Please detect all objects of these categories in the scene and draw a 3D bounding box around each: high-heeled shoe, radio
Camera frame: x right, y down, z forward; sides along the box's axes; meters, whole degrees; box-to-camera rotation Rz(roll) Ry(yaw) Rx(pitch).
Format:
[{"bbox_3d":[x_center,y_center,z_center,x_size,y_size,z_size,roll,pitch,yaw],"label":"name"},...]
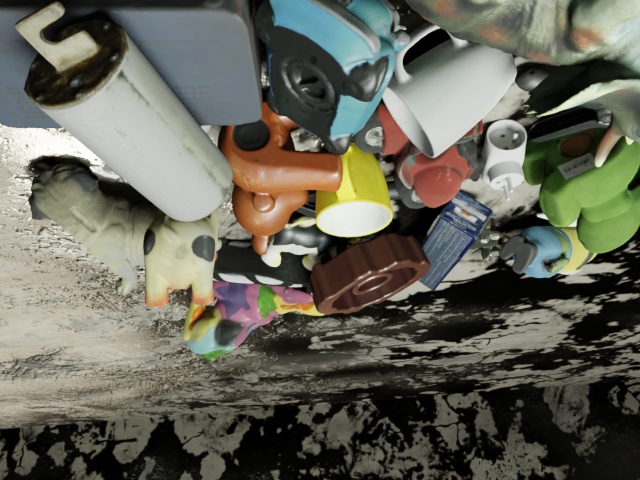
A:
[{"bbox_3d":[-0.106,0.045,0.866,0.248,0.086,0.145,19,150,-31],"label":"high-heeled shoe"},{"bbox_3d":[-0.164,-0.157,0.437,0.230,0.073,0.131,-3,154,-5],"label":"radio"}]

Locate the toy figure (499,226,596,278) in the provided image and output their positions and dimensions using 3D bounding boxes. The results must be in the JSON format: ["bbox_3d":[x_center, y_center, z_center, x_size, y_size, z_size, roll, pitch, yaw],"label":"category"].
[{"bbox_3d":[0.358,0.014,0.821,0.180,0.082,0.089,1,153,-37],"label":"toy figure"}]

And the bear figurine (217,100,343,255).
[{"bbox_3d":[-0.042,-0.065,0.595,0.132,0.120,0.195,-8,156,1],"label":"bear figurine"}]

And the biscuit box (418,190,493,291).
[{"bbox_3d":[0.188,0.006,0.815,0.063,0.059,0.202,33,155,9],"label":"biscuit box"}]

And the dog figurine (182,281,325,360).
[{"bbox_3d":[-0.106,0.121,0.923,0.219,0.191,0.108,4,152,22],"label":"dog figurine"}]

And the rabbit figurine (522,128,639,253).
[{"bbox_3d":[0.339,-0.062,0.645,0.159,0.121,0.170,-32,127,11],"label":"rabbit figurine"}]

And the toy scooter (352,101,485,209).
[{"bbox_3d":[0.130,-0.102,0.591,0.135,0.075,0.183,-19,146,27],"label":"toy scooter"}]

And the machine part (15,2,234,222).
[{"bbox_3d":[-0.137,-0.082,0.421,0.079,0.079,0.243,-10,155,13],"label":"machine part"}]

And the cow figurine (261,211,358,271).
[{"bbox_3d":[-0.001,-0.004,0.792,0.167,0.068,0.098,7,147,-23],"label":"cow figurine"}]

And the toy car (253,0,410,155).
[{"bbox_3d":[0.017,-0.149,0.434,0.109,0.103,0.161,35,161,11],"label":"toy car"}]

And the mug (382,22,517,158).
[{"bbox_3d":[0.114,-0.146,0.480,0.107,0.081,0.109,-36,125,0],"label":"mug"}]

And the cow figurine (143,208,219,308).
[{"bbox_3d":[-0.149,-0.027,0.598,0.085,0.195,0.127,3,117,-7],"label":"cow figurine"}]

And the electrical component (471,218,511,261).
[{"bbox_3d":[0.255,-0.002,0.849,0.078,0.045,0.102,-9,154,9],"label":"electrical component"}]

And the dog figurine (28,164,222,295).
[{"bbox_3d":[-0.233,-0.025,0.663,0.172,0.121,0.190,-18,145,3],"label":"dog figurine"}]

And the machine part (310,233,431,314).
[{"bbox_3d":[0.071,0.050,0.789,0.179,0.056,0.179,-18,158,-8],"label":"machine part"}]

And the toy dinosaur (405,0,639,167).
[{"bbox_3d":[0.130,-0.180,0.360,0.405,0.131,0.192,25,157,-8],"label":"toy dinosaur"}]
